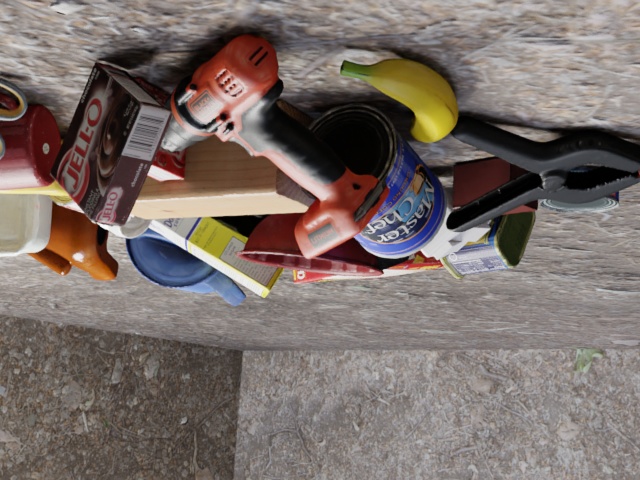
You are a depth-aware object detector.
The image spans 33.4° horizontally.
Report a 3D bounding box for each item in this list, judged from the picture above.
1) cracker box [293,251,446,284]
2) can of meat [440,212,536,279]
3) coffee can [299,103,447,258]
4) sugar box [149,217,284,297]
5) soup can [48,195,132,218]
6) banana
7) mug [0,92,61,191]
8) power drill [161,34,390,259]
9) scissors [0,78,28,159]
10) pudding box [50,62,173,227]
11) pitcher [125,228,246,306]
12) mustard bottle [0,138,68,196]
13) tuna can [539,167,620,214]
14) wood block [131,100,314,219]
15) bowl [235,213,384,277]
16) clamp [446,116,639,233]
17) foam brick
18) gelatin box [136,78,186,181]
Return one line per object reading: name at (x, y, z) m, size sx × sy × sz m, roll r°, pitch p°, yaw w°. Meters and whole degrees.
cracker box at (0.085, 0.012, 1.446) m, size 0.163 × 0.072 × 0.214 m, roll -2°, pitch 174°, yaw -35°
can of meat at (0.201, -0.008, 1.273) m, size 0.084 × 0.102 × 0.057 m, roll -11°, pitch 133°, yaw 44°
coffee can at (0.051, -0.054, 1.018) m, size 0.103 × 0.103 × 0.140 m, roll -2°, pitch 159°, yaw 26°
sugar box at (-0.127, 0.003, 1.268) m, size 0.176 × 0.048 × 0.093 m, roll 34°, pitch 170°, yaw -1°
soup can at (-0.259, -0.061, 1.235) m, size 0.069 × 0.068 × 0.102 m, roll -2°, pitch 168°, yaw 29°
banana at (0.084, -0.119, 0.909) m, size 0.070 × 0.037 × 0.197 m, roll 18°, pitch 175°, yaw 25°
mug at (-0.307, -0.099, 1.037) m, size 0.081 × 0.093 × 0.117 m, roll -3°, pitch 133°, yaw 9°
power drill at (-0.047, -0.069, 0.897) m, size 0.187 × 0.057 × 0.185 m, roll 44°, pitch 149°, yaw -12°
scissors at (-0.368, -0.118, 0.964) m, size 0.201 × 0.096 × 0.016 m, roll 3°, pitch -152°, yaw -10°
pudding box at (-0.179, -0.081, 0.905) m, size 0.039 × 0.113 × 0.090 m, roll 12°, pitch -159°, yaw -46°
pitcher at (-0.165, 0.017, 1.434) m, size 0.145 × 0.149 × 0.243 m, roll 1°, pitch 172°, yaw 3°
mustard bottle at (-0.341, -0.080, 1.154) m, size 0.192 × 0.058 × 0.096 m, roll 1°, pitch -158°, yaw 19°
tuna can at (0.285, -0.054, 1.174) m, size 0.086 × 0.034 × 0.086 m, roll 4°, pitch 169°, yaw 1°
wood block at (-0.109, -0.074, 1.055) m, size 0.206 × 0.090 × 0.090 m, roll -2°, pitch 169°, yaw 27°
bowl at (-0.008, 0.001, 1.151) m, size 0.162 × 0.055 × 0.162 m, roll 8°, pitch 173°, yaw 1°
clamp at (0.220, -0.062, 1.050) m, size 0.210 × 0.036 × 0.165 m, roll 0°, pitch 145°, yaw -3°
foam brick at (0.188, -0.057, 1.147) m, size 0.078 × 0.051 × 0.052 m, roll -7°, pitch 164°, yaw 43°
gelatin box at (-0.154, -0.099, 0.979) m, size 0.030 × 0.073 × 0.089 m, roll -2°, pitch 168°, yaw 25°
